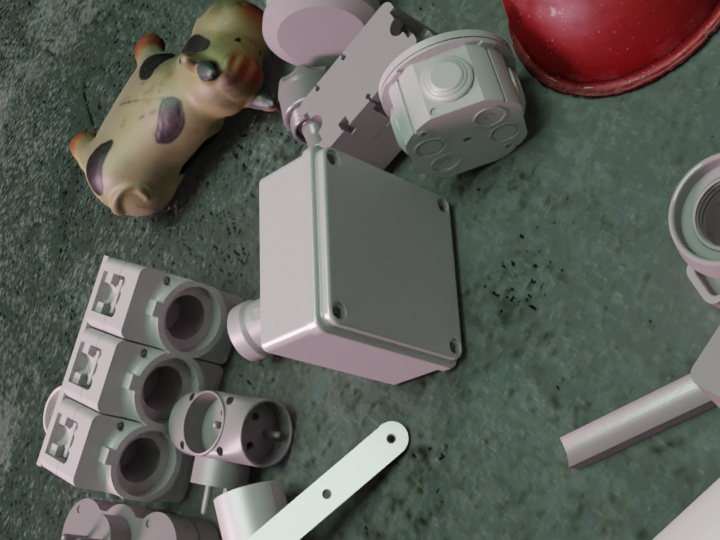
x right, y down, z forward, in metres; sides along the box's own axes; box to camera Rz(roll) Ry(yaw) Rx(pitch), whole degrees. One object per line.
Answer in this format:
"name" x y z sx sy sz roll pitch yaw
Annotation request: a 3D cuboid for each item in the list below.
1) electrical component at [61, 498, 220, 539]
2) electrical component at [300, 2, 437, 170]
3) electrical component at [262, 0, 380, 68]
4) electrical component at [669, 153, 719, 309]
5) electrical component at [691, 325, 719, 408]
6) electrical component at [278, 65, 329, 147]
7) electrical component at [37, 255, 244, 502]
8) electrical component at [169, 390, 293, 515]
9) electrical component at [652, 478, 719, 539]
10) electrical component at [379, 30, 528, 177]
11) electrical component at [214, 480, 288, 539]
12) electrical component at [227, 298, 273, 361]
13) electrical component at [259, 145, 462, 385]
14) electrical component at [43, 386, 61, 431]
"electrical component" -0.165 0.185 0.728 0.138 0.074 0.052 -4 72 45
"electrical component" 0.016 -0.110 0.673 0.089 0.056 0.050 -47 47 22
"electrical component" -0.025 -0.176 0.724 0.080 0.080 0.051 -24 53 37
"electrical component" 0.174 -0.019 0.476 0.078 0.057 0.058 -44 48 25
"electrical component" 0.208 0.006 0.407 0.089 0.062 0.150 31 85 47
"electrical component" -0.031 -0.104 0.728 0.043 0.043 0.062 -33 55 32
"electrical component" -0.147 0.077 0.741 0.062 0.089 0.150 12 84 47
"electrical component" -0.088 0.120 0.698 0.077 0.044 0.079 -2 74 45
"electrical component" 0.147 0.125 0.457 0.081 0.043 0.043 -50 46 20
"electrical component" 0.054 -0.094 0.612 0.080 0.080 0.051 -33 59 33
"electrical component" -0.057 0.172 0.645 0.043 0.043 0.081 -31 65 34
"electrical component" -0.057 0.034 0.705 0.046 0.040 0.040 -26 57 30
"electrical component" 0.000 0.000 0.608 0.056 0.109 0.108 -25 58 40
"electrical component" -0.213 0.112 0.826 0.040 0.046 0.040 -19 62 40
